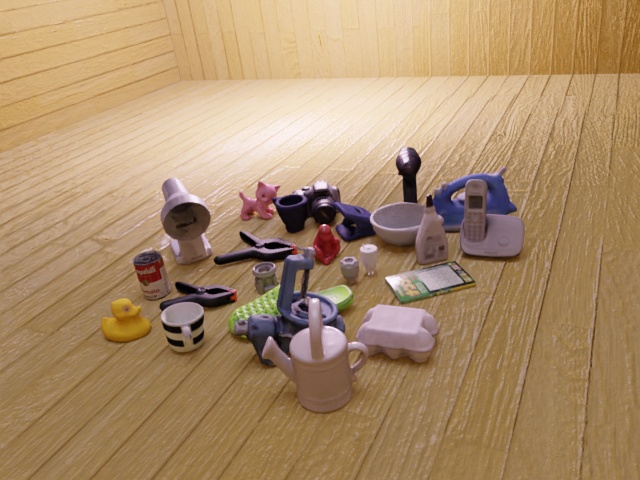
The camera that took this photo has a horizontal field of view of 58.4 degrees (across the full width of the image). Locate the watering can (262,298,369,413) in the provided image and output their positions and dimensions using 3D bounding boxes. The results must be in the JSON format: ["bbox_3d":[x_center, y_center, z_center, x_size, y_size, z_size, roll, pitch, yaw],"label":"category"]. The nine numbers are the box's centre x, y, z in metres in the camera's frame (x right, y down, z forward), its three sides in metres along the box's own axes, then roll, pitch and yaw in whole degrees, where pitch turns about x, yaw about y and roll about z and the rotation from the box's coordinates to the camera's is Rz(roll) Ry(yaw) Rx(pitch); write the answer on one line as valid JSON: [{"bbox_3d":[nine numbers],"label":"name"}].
[{"bbox_3d":[-0.009,0.191,0.977,0.173,0.194,0.100,-15,29,-14],"label":"watering can"}]

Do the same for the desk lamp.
[{"bbox_3d":[-0.355,-0.045,1.493,0.118,0.214,0.202,-18,29,-18],"label":"desk lamp"}]

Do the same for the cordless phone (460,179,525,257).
[{"bbox_3d":[0.405,-0.052,1.348,0.147,0.185,0.094,2,29,17],"label":"cordless phone"}]

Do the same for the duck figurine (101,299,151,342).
[{"bbox_3d":[-0.428,0.168,1.244,0.104,0.086,0.077,-5,28,5],"label":"duck figurine"}]

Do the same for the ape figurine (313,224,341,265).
[{"bbox_3d":[0.013,0.005,1.437,0.078,0.092,0.076,-15,29,-14],"label":"ape figurine"}]

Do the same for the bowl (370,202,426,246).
[{"bbox_3d":[0.214,-0.031,1.475,0.167,0.075,0.167,-6,28,3],"label":"bowl"}]

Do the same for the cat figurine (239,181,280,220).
[{"bbox_3d":[-0.180,-0.125,1.706,0.127,0.118,0.067,-3,28,9],"label":"cat figurine"}]

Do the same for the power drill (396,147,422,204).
[{"bbox_3d":[0.244,-0.151,1.551,0.075,0.209,0.229,-4,28,8],"label":"power drill"}]

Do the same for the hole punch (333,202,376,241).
[{"bbox_3d":[0.094,-0.061,1.544,0.101,0.091,0.108,-15,28,-14],"label":"hole punch"}]

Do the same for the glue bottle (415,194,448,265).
[{"bbox_3d":[0.262,-0.027,1.349,0.078,0.173,0.037,-11,28,-6],"label":"glue bottle"}]

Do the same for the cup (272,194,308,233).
[{"bbox_3d":[-0.086,-0.072,1.606,0.117,0.095,0.092,16,36,38],"label":"cup"}]

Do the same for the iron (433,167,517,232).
[{"bbox_3d":[0.380,-0.108,1.508,0.258,0.142,0.118,-11,28,-6],"label":"iron"}]

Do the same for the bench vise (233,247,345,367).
[{"bbox_3d":[-0.057,0.129,1.080,0.208,0.220,0.121,-23,31,-27],"label":"bench vise"}]

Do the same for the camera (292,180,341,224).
[{"bbox_3d":[-0.009,-0.105,1.644,0.143,0.101,0.136,-8,28,-1],"label":"camera"}]

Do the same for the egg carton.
[{"bbox_3d":[0.149,0.179,1.097,0.150,0.069,0.107,3,29,20],"label":"egg carton"}]
